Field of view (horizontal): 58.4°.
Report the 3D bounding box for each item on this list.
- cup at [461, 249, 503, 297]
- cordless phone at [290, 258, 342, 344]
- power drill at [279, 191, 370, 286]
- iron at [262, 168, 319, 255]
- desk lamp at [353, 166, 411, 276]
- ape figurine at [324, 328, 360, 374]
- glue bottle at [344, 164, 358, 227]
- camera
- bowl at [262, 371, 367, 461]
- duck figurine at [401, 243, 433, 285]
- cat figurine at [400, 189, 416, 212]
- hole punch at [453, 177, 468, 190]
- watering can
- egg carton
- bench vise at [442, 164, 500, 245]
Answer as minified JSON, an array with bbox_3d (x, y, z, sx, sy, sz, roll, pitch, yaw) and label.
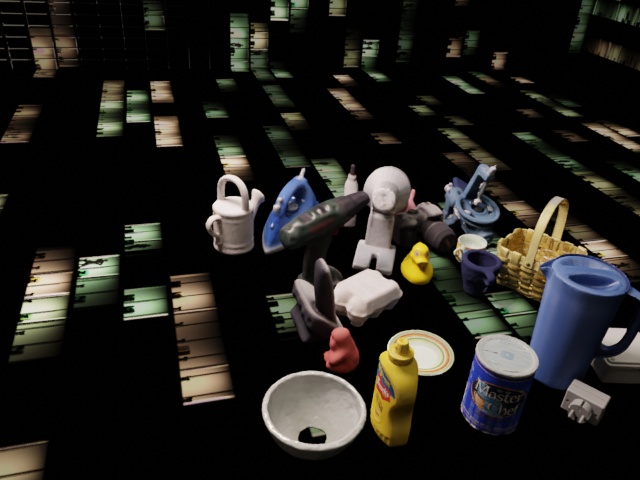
[{"bbox_3d":[0.367,0.089,1.308,0.092,0.095,0.117,0,31,-7],"label":"cup"},{"bbox_3d":[-0.003,0.101,1.150,0.094,0.185,0.147,-9,33,-21],"label":"cordless phone"},{"bbox_3d":[0.012,0.005,1.291,0.230,0.208,0.075,-19,38,-34],"label":"power drill"},{"bbox_3d":[-0.084,-0.082,1.489,0.118,0.141,0.259,13,32,14],"label":"iron"},{"bbox_3d":[0.155,-0.056,1.408,0.118,0.214,0.203,9,31,7],"label":"desk lamp"},{"bbox_3d":[0.039,0.202,1.076,0.076,0.092,0.078,18,33,22],"label":"ape figurine"},{"bbox_3d":[0.083,-0.126,1.555,0.037,0.173,0.078,2,31,-4],"label":"glue bottle"},{"bbox_3d":[0.280,-0.029,1.490,0.143,0.101,0.136,-11,34,-24],"label":"camera"},{"bbox_3d":[-0.012,0.296,0.929,0.167,0.075,0.167,3,31,-2],"label":"bowl"},{"bbox_3d":[0.236,0.046,1.372,0.077,0.086,0.104,2,31,-4],"label":"duck figurine"},{"bbox_3d":[0.225,-0.101,1.587,0.067,0.118,0.128,28,38,35],"label":"cat figurine"},{"bbox_3d":[0.432,-0.128,1.687,0.101,0.091,0.108,7,31,5],"label":"hole punch"},{"bbox_3d":[-0.209,-0.072,1.405,0.100,0.194,0.173,12,31,13],"label":"watering can"},{"bbox_3d":[0.099,0.123,1.241,0.151,0.069,0.107,-23,40,-38],"label":"egg carton"},{"bbox_3d":[0.396,-0.116,1.534,0.122,0.220,0.206,-21,39,-35],"label":"bench vise"}]
